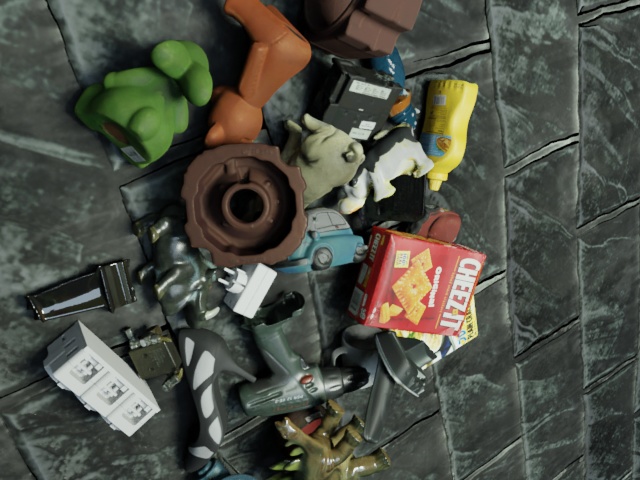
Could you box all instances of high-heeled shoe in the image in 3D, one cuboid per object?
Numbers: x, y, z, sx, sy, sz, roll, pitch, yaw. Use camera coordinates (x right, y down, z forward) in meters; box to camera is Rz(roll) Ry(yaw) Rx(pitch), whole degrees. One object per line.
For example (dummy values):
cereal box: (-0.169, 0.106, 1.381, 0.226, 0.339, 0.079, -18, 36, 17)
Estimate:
high-heeled shoe: (-0.206, 0.259, 0.859, 0.145, 0.086, 0.248, 31, 103, -6)

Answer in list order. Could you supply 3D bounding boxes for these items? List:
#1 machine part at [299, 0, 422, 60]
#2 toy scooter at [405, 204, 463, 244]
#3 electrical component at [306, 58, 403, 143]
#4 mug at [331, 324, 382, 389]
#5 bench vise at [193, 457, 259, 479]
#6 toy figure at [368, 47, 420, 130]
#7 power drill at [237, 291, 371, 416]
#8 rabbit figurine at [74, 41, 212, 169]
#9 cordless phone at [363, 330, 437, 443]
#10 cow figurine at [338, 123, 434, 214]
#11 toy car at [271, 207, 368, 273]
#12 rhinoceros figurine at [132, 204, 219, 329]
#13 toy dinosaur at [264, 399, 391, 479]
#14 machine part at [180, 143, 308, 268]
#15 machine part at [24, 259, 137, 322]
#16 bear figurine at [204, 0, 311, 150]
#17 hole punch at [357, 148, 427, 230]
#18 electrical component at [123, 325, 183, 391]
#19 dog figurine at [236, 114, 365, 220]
machine part: (0.058, -0.360, 0.739, 0.087, 0.201, 0.201, 10, 100, -31)
toy scooter: (0.181, -0.001, 1.006, 0.184, 0.075, 0.135, -50, 122, -3)
electrical component: (0.047, -0.206, 0.844, 0.115, 0.058, 0.134, 7, 131, -30)
mug: (0.071, 0.227, 1.004, 0.109, 0.081, 0.107, -17, 120, -31)
bench vise: (-0.121, 0.473, 0.878, 0.129, 0.241, 0.223, -27, 101, -18)
toy figure: (0.125, -0.252, 0.902, 0.064, 0.058, 0.154, -31, 124, -9)
power drill: (-0.038, 0.194, 0.911, 0.232, 0.086, 0.207, -17, 117, -9)
rabbit figurine: (-0.203, -0.195, 0.677, 0.121, 0.159, 0.170, 41, 67, -24)
cordless phone: (0.127, 0.258, 0.915, 0.146, 0.089, 0.184, 47, 57, -55)
cow figurine: (0.089, -0.112, 0.864, 0.167, 0.068, 0.098, -30, 93, 12)
toy car: (-0.002, -0.003, 0.877, 0.161, 0.109, 0.102, -11, 93, -38)
rhinoceros figurine: (-0.205, 0.042, 0.785, 0.112, 0.073, 0.190, -21, 112, -39)
toy dinosaur: (0.016, 0.409, 0.963, 0.198, 0.105, 0.470, -36, 137, -1)
machine part: (-0.101, -0.048, 0.728, 0.179, 0.056, 0.179, -1, 101, -7)
machine part: (-0.326, 0.075, 0.738, 0.139, 0.039, 0.084, -15, 117, -29)
bear figurine: (-0.105, -0.223, 0.752, 0.196, 0.132, 0.120, -46, 166, 23)
hole punch: (0.124, -0.093, 0.942, 0.116, 0.092, 0.142, 3, 107, 4)
electrical component: (-0.242, 0.173, 0.794, 0.078, 0.045, 0.102, -12, 107, 4)
dog figurine: (-0.033, -0.073, 0.797, 0.121, 0.172, 0.190, 34, 78, -24)
